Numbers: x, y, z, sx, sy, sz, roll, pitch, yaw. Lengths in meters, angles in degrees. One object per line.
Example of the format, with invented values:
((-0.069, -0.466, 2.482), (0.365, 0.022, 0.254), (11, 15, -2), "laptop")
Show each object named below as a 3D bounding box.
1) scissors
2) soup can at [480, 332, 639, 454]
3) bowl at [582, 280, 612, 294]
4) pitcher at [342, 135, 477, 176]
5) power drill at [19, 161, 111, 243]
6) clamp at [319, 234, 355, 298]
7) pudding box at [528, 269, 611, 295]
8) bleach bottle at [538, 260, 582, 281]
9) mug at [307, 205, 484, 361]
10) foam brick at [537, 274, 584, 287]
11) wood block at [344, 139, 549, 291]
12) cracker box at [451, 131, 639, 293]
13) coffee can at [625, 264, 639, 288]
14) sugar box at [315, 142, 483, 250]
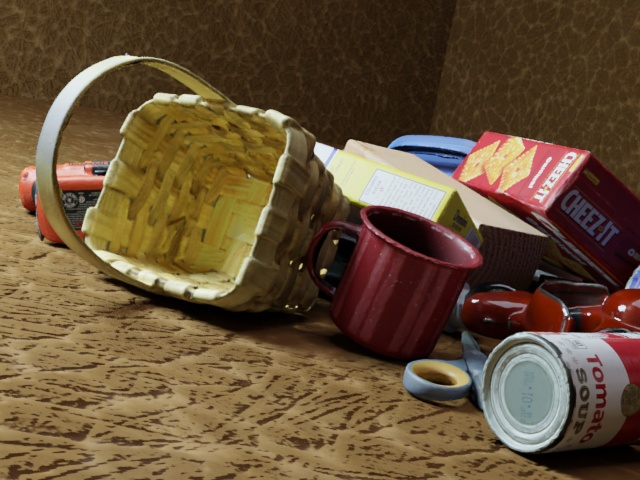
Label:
((0.089, 0.084, 0.730), (0.096, 0.016, 0.202), (9, 8, -12), "scissors")
((0.151, 0.086, 0.612), (0.102, 0.068, 0.069), (4, 11, -37), "soup can")
((0.334, 0.036, 1.084), (0.162, 0.055, 0.162), (-9, 6, 1), "bowl")
((0.124, -0.053, 1.292), (0.243, 0.149, 0.144), (12, 7, 32), "pitcher")
((-0.190, -0.041, 0.995), (0.184, 0.057, 0.188), (-4, 9, -11), "power drill")
((-0.006, 0.001, 0.958), (0.210, 0.036, 0.164), (22, 32, 13), "clamp")
((0.213, 0.053, 1.033), (0.089, 0.039, 0.114), (7, 11, -44), "pudding box")
((0.205, 0.024, 1.145), (0.250, 0.068, 0.103), (3, 12, -34), "bleach bottle")
((0.046, 0.027, 0.757), (0.117, 0.081, 0.093), (22, 19, -1), "mug")
((0.211, 0.063, 0.905), (0.051, 0.053, 0.078), (12, 9, 3), "foam brick")
((0.099, -0.010, 0.991), (0.090, 0.090, 0.206), (8, 19, -37), "wood block")
((0.234, -0.020, 0.999), (0.164, 0.072, 0.214), (38, 0, -18), "cracker box")
((0.324, 0.068, 0.849), (0.102, 0.103, 0.140), (8, 9, -22), "coffee can")
((0.040, -0.031, 0.877), (0.176, 0.048, 0.093), (25, -15, 31), "sugar box")
